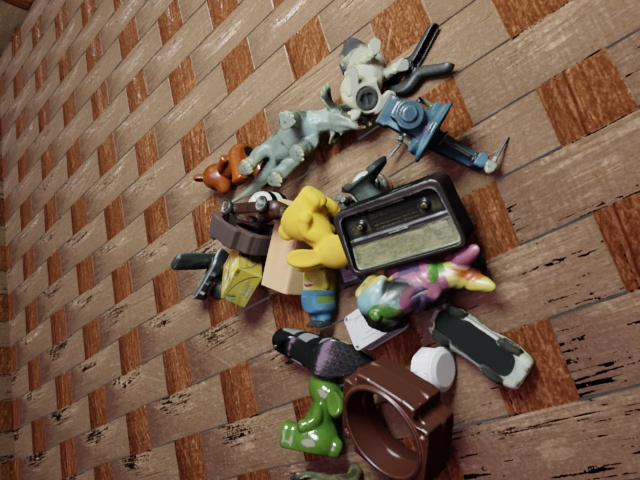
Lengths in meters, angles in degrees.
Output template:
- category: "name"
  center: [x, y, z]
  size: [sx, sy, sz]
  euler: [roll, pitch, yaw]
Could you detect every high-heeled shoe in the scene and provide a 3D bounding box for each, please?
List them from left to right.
- category: "high-heeled shoe"
  center: [0.005, 0.246, 1.199]
  size: [0.249, 0.145, 0.086]
  euler: [11, 90, 14]

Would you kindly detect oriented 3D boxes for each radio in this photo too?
- category: "radio"
  center: [0.146, -0.028, 0.976]
  size: [0.230, 0.073, 0.131]
  euler: [-19, 98, 30]

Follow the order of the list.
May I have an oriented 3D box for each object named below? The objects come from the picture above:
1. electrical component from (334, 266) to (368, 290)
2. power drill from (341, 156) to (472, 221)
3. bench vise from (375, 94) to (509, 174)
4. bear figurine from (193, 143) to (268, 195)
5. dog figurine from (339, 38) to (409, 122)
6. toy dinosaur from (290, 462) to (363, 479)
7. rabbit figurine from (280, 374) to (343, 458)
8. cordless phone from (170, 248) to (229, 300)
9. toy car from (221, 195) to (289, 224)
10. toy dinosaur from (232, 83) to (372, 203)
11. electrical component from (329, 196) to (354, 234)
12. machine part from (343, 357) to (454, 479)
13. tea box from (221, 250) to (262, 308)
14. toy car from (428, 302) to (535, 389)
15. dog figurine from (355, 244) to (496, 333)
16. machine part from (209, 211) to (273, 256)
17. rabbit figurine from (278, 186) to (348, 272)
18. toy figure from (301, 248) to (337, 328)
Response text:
- category: "electrical component"
  center: [0.067, 0.040, 1.149]
  size: [0.075, 0.048, 0.119]
  euler: [-16, 89, 38]
- category: "power drill"
  center: [0.153, -0.060, 1.051]
  size: [0.232, 0.086, 0.207]
  euler: [-34, 94, 33]
- category: "bench vise"
  center: [0.216, -0.189, 1.003]
  size: [0.241, 0.223, 0.129]
  euler: [31, 88, 7]
- category: "bear figurine"
  center: [-0.238, -0.167, 1.420]
  size: [0.196, 0.120, 0.132]
  euler: [-33, 67, 36]
- category: "dog figurine"
  center: [0.080, -0.342, 1.150]
  size: [0.172, 0.121, 0.191]
  euler: [-52, 26, 0]
- category: "toy dinosaur"
  center: [0.098, 0.517, 0.969]
  size: [0.472, 0.198, 0.105]
  euler: [6, 91, 44]
- category: "rabbit figurine"
  center: [0.003, 0.361, 1.133]
  size: [0.159, 0.121, 0.170]
  euler: [-12, 61, 45]
- category: "cordless phone"
  center: [-0.325, 0.092, 1.415]
  size: [0.089, 0.184, 0.146]
  euler: [47, 115, 30]
- category: "toy car"
  center: [-0.147, -0.063, 1.225]
  size: [0.202, 0.089, 0.053]
  euler: [-1, 78, 46]
- category: "toy dinosaur"
  center: [-0.062, -0.222, 1.249]
  size: [0.405, 0.192, 0.131]
  euler: [-28, 98, 43]
- category: "electrical component"
  center: [0.046, -0.049, 1.197]
  size: [0.078, 0.045, 0.102]
  euler: [50, 116, 36]
- category: "machine part"
  center: [0.136, 0.336, 0.989]
  size: [0.201, 0.087, 0.201]
  euler: [25, 123, 41]
- category: "tea box"
  center: [-0.193, 0.077, 1.325]
  size: [0.098, 0.068, 0.170]
  euler: [-58, 18, 20]
- category: "toy car"
  center: [0.278, 0.183, 0.950]
  size: [0.202, 0.056, 0.073]
  euler: [35, 101, 42]
- category: "dog figurine"
  center: [0.195, 0.080, 0.959]
  size: [0.219, 0.191, 0.108]
  euler: [-23, 92, 44]
- category: "machine part"
  center: [-0.182, -0.014, 1.315]
  size: [0.180, 0.179, 0.056]
  euler: [31, 108, 40]
- category: "rabbit figurine"
  center: [-0.002, -0.003, 1.106]
  size: [0.162, 0.121, 0.173]
  euler: [-46, 71, -3]
- category: "toy figure"
  center: [0.000, 0.102, 1.195]
  size: [0.082, 0.089, 0.180]
  euler: [-4, 90, 29]
